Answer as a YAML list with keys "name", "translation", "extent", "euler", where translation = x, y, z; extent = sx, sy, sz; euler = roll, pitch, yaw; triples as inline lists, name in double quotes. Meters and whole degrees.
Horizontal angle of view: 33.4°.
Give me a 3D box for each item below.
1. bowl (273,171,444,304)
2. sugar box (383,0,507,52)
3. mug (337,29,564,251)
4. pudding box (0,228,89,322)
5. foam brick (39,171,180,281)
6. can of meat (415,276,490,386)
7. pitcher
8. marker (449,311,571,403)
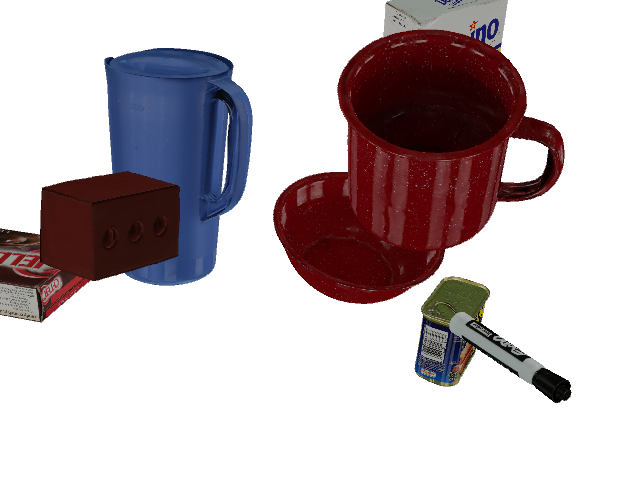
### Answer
- name: "bowl"
  translation: [0.031, 0.007, 0.991]
  extent: [0.162, 0.055, 0.162]
  euler: [9, 41, -8]
- name: "sugar box"
  translation: [0.090, -0.107, 0.828]
  extent: [0.093, 0.176, 0.048]
  euler: [-24, 46, -31]
- name: "mug"
  translation: [0.067, -0.047, 0.554]
  extent: [0.117, 0.093, 0.081]
  euler: [8, -38, 7]
- name: "pudding box"
  translation: [-0.260, 0.027, 0.898]
  extent: [0.114, 0.039, 0.090]
  euler: [6, 24, 17]
- name: "foam brick"
  translation: [-0.138, -0.011, 0.703]
  extent: [0.051, 0.053, 0.078]
  euler: [17, 22, 34]
- name: "can of meat"
  translation: [0.145, 0.102, 1.188]
  extent: [0.057, 0.084, 0.102]
  euler: [17, 30, 19]
- name: "pitcher"
  translation: [-0.155, -0.077, 1.141]
  extent: [0.145, 0.243, 0.149]
  euler: [-1, 23, -11]
- name: "marker"
  translation: [0.143, 0.088, 0.807]
  extent: [0.020, 0.020, 0.121]
  euler: [0, 23, -37]
